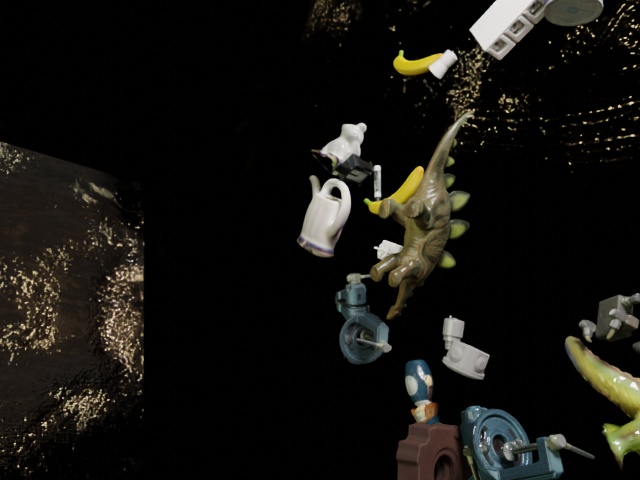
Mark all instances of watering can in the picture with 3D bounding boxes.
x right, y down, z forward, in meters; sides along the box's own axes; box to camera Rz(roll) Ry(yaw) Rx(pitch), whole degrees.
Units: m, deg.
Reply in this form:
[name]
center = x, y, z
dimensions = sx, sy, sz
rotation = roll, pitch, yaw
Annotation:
[watering can]
center = 0.005, -0.076, 1.502
dimensions = 0.223, 0.103, 0.351
rotation = -69, 21, 7

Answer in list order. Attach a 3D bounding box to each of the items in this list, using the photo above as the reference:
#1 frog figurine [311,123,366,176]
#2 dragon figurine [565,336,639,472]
[frog figurine]
center = 0.076, -0.268, 1.506
dimensions = 0.161, 0.121, 0.137
rotation = -41, 20, -17
[dragon figurine]
center = 0.500, 0.247, 0.672
dimensions = 0.240, 0.120, 0.420
rotation = -30, 36, 22
